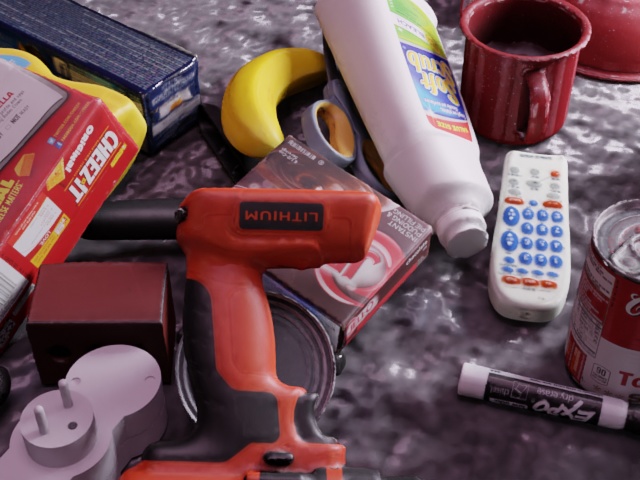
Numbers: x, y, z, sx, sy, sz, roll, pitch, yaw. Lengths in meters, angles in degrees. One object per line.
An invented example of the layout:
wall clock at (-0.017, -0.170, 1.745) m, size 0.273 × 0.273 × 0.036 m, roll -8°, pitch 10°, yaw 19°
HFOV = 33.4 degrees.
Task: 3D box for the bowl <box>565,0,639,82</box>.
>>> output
bowl at (0.248, -0.198, 0.885) m, size 0.162 × 0.055 × 0.162 m, roll -1°, pitch 43°, yaw 0°

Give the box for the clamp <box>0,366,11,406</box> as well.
clamp at (-0.263, 0.108, 0.568) m, size 0.120 × 0.039 × 0.171 m, roll 20°, pitch 47°, yaw 23°

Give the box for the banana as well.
banana at (-0.032, -0.102, 0.769) m, size 0.069 × 0.037 × 0.197 m, roll 33°, pitch 31°, yaw -11°

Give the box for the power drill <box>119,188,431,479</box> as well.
power drill at (-0.007, 0.070, 0.534) m, size 0.184 × 0.057 × 0.187 m, roll 2°, pitch 76°, yaw -5°

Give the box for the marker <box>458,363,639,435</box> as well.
marker at (0.138, 0.091, 0.597) m, size 0.121 × 0.020 × 0.020 m, roll 12°, pitch 44°, yaw 13°

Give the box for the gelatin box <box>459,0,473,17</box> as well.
gelatin box at (0.152, -0.236, 0.901) m, size 0.030 × 0.089 × 0.073 m, roll 26°, pitch 49°, yaw 22°

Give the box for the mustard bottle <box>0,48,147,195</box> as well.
mustard bottle at (-0.222, -0.087, 0.761) m, size 0.192 × 0.058 × 0.096 m, roll 26°, pitch 73°, yaw 27°

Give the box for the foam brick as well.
foam brick at (-0.126, 0.048, 0.621) m, size 0.078 × 0.053 × 0.051 m, roll -1°, pitch 42°, yaw 0°

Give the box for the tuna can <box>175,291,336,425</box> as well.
tuna can at (-0.036, 0.072, 0.580) m, size 0.086 × 0.034 × 0.086 m, roll 1°, pitch 75°, yaw -5°

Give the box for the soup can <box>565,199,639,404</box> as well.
soup can at (0.177, 0.037, 0.594) m, size 0.068 × 0.102 × 0.068 m, roll 0°, pitch 43°, yaw 0°

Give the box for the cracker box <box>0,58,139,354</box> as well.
cracker box at (-0.247, -0.042, 0.670) m, size 0.214 × 0.072 × 0.164 m, roll 23°, pitch 73°, yaw 24°

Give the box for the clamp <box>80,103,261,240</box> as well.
clamp at (-0.038, -0.028, 0.715) m, size 0.210 × 0.036 × 0.164 m, roll 16°, pitch 41°, yaw 14°

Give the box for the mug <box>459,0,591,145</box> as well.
mug at (0.147, -0.116, 0.776) m, size 0.093 × 0.081 × 0.117 m, roll -4°, pitch 43°, yaw -4°

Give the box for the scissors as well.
scissors at (0.025, -0.090, 0.775) m, size 0.096 × 0.016 × 0.201 m, roll 44°, pitch 25°, yaw -16°

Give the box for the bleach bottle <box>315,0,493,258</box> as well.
bleach bottle at (0.069, -0.087, 0.749) m, size 0.102 × 0.068 × 0.251 m, roll 27°, pitch 33°, yaw -40°

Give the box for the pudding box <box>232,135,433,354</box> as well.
pudding box at (-0.004, 0.001, 0.635) m, size 0.114 × 0.039 × 0.090 m, roll 33°, pitch 57°, yaw 19°
